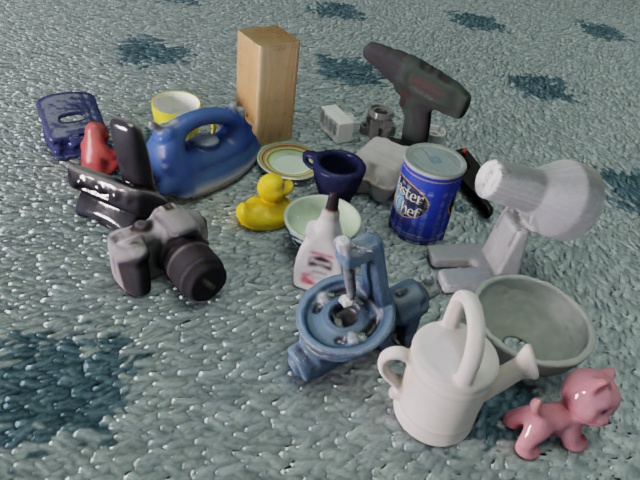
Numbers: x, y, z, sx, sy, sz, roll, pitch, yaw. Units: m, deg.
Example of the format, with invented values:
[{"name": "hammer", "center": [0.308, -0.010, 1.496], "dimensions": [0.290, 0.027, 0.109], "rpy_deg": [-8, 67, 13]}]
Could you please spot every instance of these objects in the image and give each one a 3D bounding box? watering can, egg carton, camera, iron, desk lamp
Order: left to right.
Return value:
[{"name": "camera", "center": [-0.204, 0.022, 0.800], "dimensions": [0.143, 0.101, 0.136], "rpy_deg": [-23, 49, -33]}, {"name": "iron", "center": [-0.198, -0.176, 1.009], "dimensions": [0.118, 0.141, 0.259], "rpy_deg": [34, 45, 27]}, {"name": "egg carton", "center": [0.117, -0.136, 1.079], "dimensions": [0.107, 0.069, 0.150], "rpy_deg": [24, 42, 18]}, {"name": "watering can", "center": [0.158, 0.138, 0.654], "dimensions": [0.173, 0.194, 0.100], "rpy_deg": [-8, 42, -20]}, {"name": "desk lamp", "center": [0.292, -0.026, 0.864], "dimensions": [0.203, 0.213, 0.117], "rpy_deg": [-2, 40, -13]}]

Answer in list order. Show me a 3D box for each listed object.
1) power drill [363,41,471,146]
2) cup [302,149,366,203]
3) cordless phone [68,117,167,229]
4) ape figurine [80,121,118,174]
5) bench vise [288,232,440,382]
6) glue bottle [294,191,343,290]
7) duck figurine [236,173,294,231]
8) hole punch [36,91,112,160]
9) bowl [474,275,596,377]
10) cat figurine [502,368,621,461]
[{"name": "power drill", "center": [0.173, -0.261, 1.131], "dimensions": [0.229, 0.208, 0.076], "rpy_deg": [23, 41, 17]}, {"name": "cup", "center": [0.017, -0.101, 0.996], "dimensions": [0.117, 0.095, 0.092], "rpy_deg": [24, 41, 18]}, {"name": "cordless phone", "center": [-0.316, -0.117, 0.879], "dimensions": [0.147, 0.185, 0.094], "rpy_deg": [18, 40, 11]}, {"name": "ape figurine", "center": [-0.384, -0.163, 0.996], "dimensions": [0.077, 0.092, 0.076], "rpy_deg": [25, 42, 19]}, {"name": "bench vise", "center": [0.057, 0.061, 0.707], "dimensions": [0.121, 0.220, 0.208], "rpy_deg": [34, 45, 28]}, {"name": "glue bottle", "center": [0.007, 0.003, 0.806], "dimensions": [0.078, 0.173, 0.037], "rpy_deg": [11, 39, 2]}, {"name": "duck figurine", "center": [-0.087, -0.069, 0.944], "dimensions": [0.105, 0.086, 0.077], "rpy_deg": [-16, 45, -28]}, {"name": "hole punch", "center": [-0.446, -0.210, 1.042], "dimensions": [0.109, 0.091, 0.100], "rpy_deg": [-18, 46, -29]}, {"name": "bowl", "center": [0.280, 0.128, 0.784], "dimensions": [0.167, 0.075, 0.167], "rpy_deg": [6, 39, -4]}, {"name": "cat figurine", "center": [0.294, 0.194, 0.673], "dimensions": [0.128, 0.118, 0.067], "rpy_deg": [-4, 41, -16]}]
